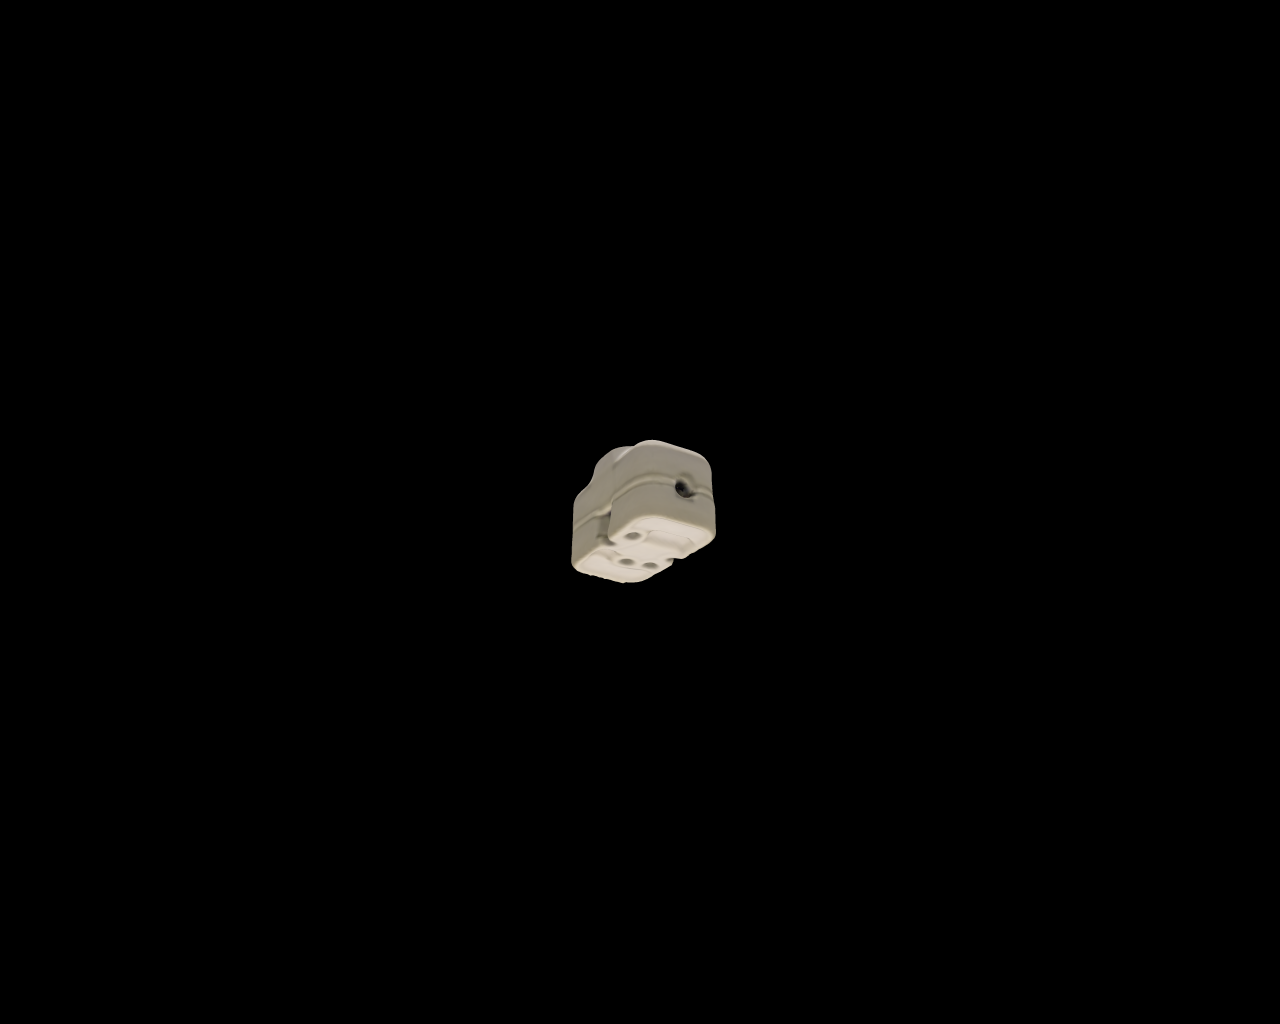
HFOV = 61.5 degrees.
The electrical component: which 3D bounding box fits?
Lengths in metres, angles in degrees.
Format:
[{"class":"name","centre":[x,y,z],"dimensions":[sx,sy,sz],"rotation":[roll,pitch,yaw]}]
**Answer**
[{"class":"electrical component","centre":[0.001,-0.003,0.650],"dimensions":[0.054,0.059,0.095],"rotation":[16,-31,-28]}]
